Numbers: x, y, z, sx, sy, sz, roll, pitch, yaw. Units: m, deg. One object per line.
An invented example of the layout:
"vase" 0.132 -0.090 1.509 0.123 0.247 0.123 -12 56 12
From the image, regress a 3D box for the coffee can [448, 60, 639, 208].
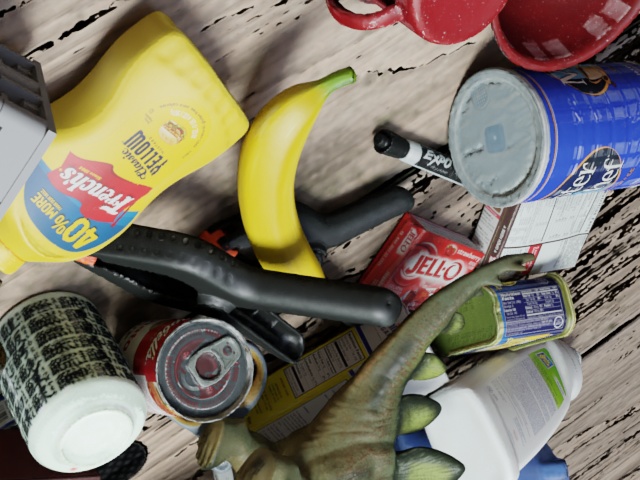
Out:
"coffee can" 0.184 -0.083 0.815 0.140 0.103 0.103 -9 129 -32

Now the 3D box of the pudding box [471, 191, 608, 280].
"pudding box" 0.189 -0.014 0.927 0.113 0.039 0.090 -9 128 -35

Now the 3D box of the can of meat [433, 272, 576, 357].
"can of meat" 0.155 0.068 0.931 0.083 0.057 0.102 -5 168 -31

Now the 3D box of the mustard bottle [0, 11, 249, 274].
"mustard bottle" -0.140 -0.042 0.636 0.191 0.058 0.096 -39 140 -2

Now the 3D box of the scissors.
"scissors" -0.064 0.158 0.839 0.096 0.016 0.201 -27 115 -3

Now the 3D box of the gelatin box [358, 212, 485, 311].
"gelatin box" 0.085 0.023 0.885 0.089 0.030 0.073 20 111 -46

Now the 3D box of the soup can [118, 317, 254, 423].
"soup can" -0.097 0.088 0.734 0.068 0.102 0.068 2 85 -27

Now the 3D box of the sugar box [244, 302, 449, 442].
"sugar box" 0.013 0.127 0.890 0.176 0.048 0.093 -32 140 1

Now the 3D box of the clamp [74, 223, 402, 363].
"clamp" -0.068 0.036 0.727 0.209 0.036 0.165 18 156 -13

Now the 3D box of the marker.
"marker" 0.083 -0.061 0.820 0.120 0.020 0.020 16 113 -44

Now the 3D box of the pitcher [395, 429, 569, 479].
"pitcher" 0.107 0.235 1.023 0.242 0.145 0.149 20 99 -41

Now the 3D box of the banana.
"banana" -0.021 -0.027 0.703 0.069 0.037 0.198 8 132 1

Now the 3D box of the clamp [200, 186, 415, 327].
"clamp" -0.005 0.001 0.793 0.171 0.039 0.120 14 103 -41

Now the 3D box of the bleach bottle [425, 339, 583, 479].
"bleach bottle" 0.190 0.150 0.995 0.068 0.102 0.250 -29 172 35

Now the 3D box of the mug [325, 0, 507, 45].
"mug" 0.058 -0.168 0.662 0.117 0.082 0.093 -32 138 -12

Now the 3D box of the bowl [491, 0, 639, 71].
"bowl" 0.168 -0.200 0.738 0.161 0.055 0.162 -21 135 -23

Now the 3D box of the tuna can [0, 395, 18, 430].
"tuna can" -0.209 0.146 0.764 0.086 0.034 0.086 -21 135 -23

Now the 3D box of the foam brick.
"foam brick" -0.198 0.163 0.718 0.078 0.051 0.053 5 120 -40
